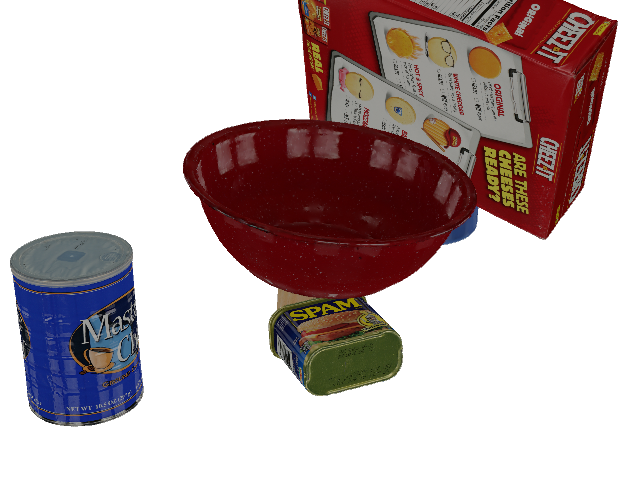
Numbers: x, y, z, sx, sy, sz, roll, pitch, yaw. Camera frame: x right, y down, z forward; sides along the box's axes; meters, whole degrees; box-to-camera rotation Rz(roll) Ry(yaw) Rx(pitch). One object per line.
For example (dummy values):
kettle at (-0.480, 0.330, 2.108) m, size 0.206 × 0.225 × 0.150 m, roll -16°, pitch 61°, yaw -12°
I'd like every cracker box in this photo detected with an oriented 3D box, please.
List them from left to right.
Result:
cracker box at (0.089, -0.116, 0.756) m, size 0.214 × 0.072 × 0.164 m, roll 28°, pitch -30°, yaw 23°

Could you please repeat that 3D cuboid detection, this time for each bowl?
bowl at (0.003, -0.013, 0.595) m, size 0.162 × 0.055 × 0.162 m, roll 6°, pitch 27°, yaw -3°

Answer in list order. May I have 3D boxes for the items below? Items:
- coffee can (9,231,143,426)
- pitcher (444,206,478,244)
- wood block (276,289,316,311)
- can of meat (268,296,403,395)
coffee can at (-0.211, 0.075, 0.934) m, size 0.103 × 0.140 × 0.103 m, roll 0°, pitch 23°, yaw 0°
pitcher at (0.138, -0.126, 1.256) m, size 0.149 × 0.243 × 0.145 m, roll -4°, pitch 26°, yaw -2°
wood block at (-0.006, 0.048, 1.480) m, size 0.090 × 0.206 × 0.090 m, roll 9°, pitch 22°, yaw 10°
can of meat at (0.014, 0.094, 0.980) m, size 0.102 × 0.057 × 0.084 m, roll -12°, pitch 27°, yaw -20°
